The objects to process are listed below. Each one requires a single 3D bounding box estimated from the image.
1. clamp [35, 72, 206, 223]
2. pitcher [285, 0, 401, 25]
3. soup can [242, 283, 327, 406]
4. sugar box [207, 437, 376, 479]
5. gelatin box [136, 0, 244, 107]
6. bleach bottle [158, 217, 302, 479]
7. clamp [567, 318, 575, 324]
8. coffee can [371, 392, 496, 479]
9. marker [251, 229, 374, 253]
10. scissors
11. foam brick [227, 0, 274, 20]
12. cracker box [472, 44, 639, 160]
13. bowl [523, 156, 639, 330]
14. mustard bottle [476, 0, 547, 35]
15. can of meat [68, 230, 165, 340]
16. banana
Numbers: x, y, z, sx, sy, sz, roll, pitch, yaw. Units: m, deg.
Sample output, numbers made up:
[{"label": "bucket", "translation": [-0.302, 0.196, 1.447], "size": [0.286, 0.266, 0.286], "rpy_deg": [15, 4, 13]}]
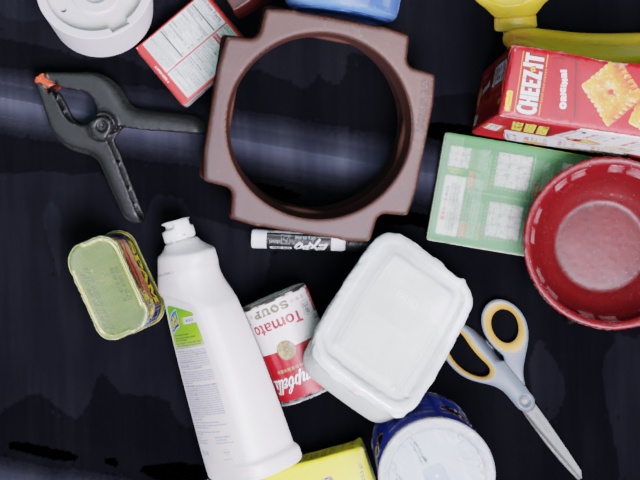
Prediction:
[{"label": "clamp", "translation": [-0.197, -0.114, 1.038], "size": [0.120, 0.039, 0.171], "rpy_deg": [-44, 91, 0]}, {"label": "pitcher", "translation": [0.025, -0.330, 0.986], "size": [0.149, 0.144, 0.243], "rpy_deg": [10, 95, 23]}, {"label": "soup can", "translation": [-0.026, 0.100, 1.029], "size": [0.068, 0.068, 0.102], "rpy_deg": [-23, 91, 1]}, {"label": "sugar box", "translation": [-0.029, 0.262, 1.040], "size": [0.176, 0.048, 0.093], "rpy_deg": [-17, 92, 3]}, {"label": "gelatin box", "translation": [-0.121, -0.185, 1.040], "size": [0.089, 0.030, 0.073], "rpy_deg": [-40, 92, 1]}, {"label": "bleach bottle", "translation": [-0.098, 0.100, 1.016], "size": [0.067, 0.103, 0.251], "rpy_deg": [-17, 91, -40]}, {"label": "clamp", "translation": [0.369, 0.066, 1.037], "size": [0.210, 0.036, 0.164], "rpy_deg": [-42, 82, 0]}, {"label": "coffee can", "translation": [0.102, 0.203, 0.994], "size": [0.103, 0.140, 0.103], "rpy_deg": [0, 92, 0]}, {"label": "marker", "translation": [-0.007, 0.001, 1.050], "size": [0.121, 0.020, 0.020], "rpy_deg": [2, 92, 4]}, {"label": "scissors", "translation": [0.208, 0.139, 1.054], "size": [0.202, 0.016, 0.096], "rpy_deg": [39, 92, -1]}, {"label": "foam brick", "translation": [-0.078, -0.261, 1.026], "size": [0.053, 0.051, 0.078], "rpy_deg": [-31, 91, 2]}, {"label": "cracker box", "translation": [0.259, -0.120, 0.972], "size": [0.213, 0.164, 0.072], "rpy_deg": [9, 90, 0]}, {"label": "bowl", "translation": [0.271, 0.004, 1.009], "size": [0.162, 0.055, 0.162], "rpy_deg": [0, 86, 5]}, {"label": "mustard bottle", "translation": [0.181, -0.275, 1.009], "size": [0.096, 0.058, 0.191], "rpy_deg": [-1, 107, 16]}, {"label": "can of meat", "translation": [-0.195, 0.043, 1.020], "size": [0.057, 0.084, 0.102], "rpy_deg": [-24, 91, 1]}, {"label": "banana", "translation": [0.264, -0.184, 1.016], "size": [0.197, 0.070, 0.037], "rpy_deg": [-2, 73, -5]}]
